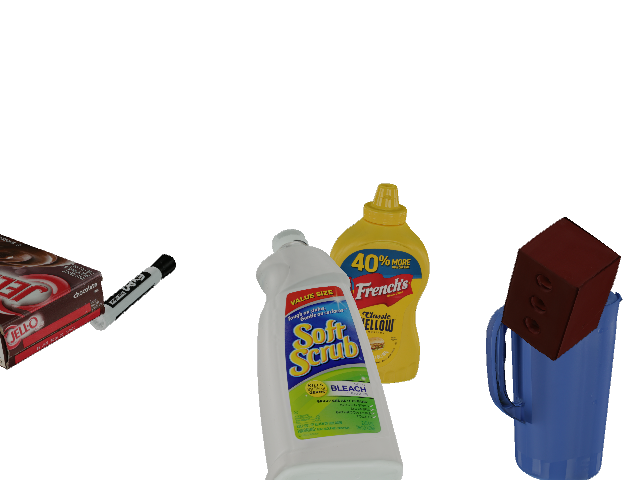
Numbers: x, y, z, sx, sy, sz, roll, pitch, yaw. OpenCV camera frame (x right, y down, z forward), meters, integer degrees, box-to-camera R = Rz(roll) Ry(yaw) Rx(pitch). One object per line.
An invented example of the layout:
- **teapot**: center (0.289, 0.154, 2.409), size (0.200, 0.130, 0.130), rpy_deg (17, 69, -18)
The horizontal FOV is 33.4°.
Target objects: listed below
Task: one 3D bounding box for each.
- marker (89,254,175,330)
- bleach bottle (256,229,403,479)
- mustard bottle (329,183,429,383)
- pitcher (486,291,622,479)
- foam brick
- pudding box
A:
- **marker**: center (-0.167, 0.044, 0.967), size (0.020, 0.020, 0.121), rpy_deg (0, 25, 27)
- **bleach bottle**: center (-0.011, 0.088, 0.838), size (0.102, 0.068, 0.251), rpy_deg (0, 45, -16)
- **mustard bottle**: center (0.055, 0.040, 1.022), size (0.096, 0.192, 0.058), rpy_deg (4, 17, -4)
- **pitcher**: center (0.291, 0.175, 1.331), size (0.149, 0.243, 0.144), rpy_deg (4, 15, 20)
- **foam brick**: center (0.170, 0.035, 0.760), size (0.051, 0.078, 0.053), rpy_deg (-30, 52, -30)
- **pudding box**: center (-0.221, 0.039, 0.741), size (0.114, 0.039, 0.089), rpy_deg (15, 30, 32)
